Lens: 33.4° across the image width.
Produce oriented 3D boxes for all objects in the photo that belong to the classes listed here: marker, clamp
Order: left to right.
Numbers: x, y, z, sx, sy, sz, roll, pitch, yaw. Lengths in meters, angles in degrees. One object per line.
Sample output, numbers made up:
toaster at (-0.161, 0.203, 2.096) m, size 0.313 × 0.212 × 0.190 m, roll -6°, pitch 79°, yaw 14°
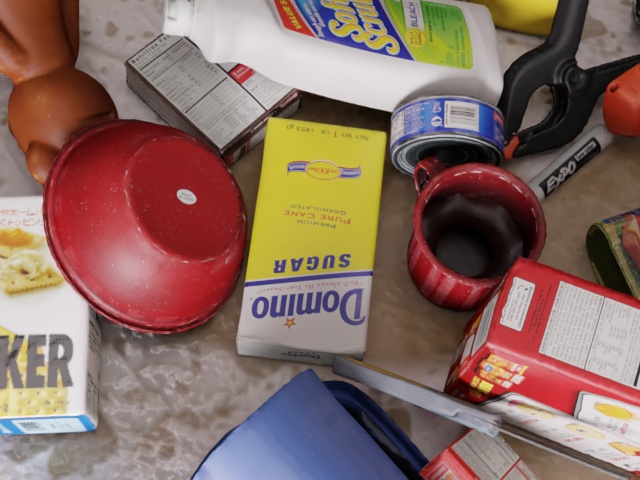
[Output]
marker at (0.181, -0.049, 0.831) m, size 0.121 × 0.020 × 0.020 m, roll -39°, pitch 76°, yaw -16°
clamp at (0.189, -0.138, 0.832) m, size 0.171 × 0.039 × 0.120 m, roll -41°, pitch 101°, yaw -8°

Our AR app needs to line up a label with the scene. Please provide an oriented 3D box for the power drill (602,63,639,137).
power drill at (0.295, -0.066, 0.769) m, size 0.184 × 0.057 × 0.188 m, roll -32°, pitch 50°, yaw -13°

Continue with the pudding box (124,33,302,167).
pudding box at (-0.083, -0.121, 0.832) m, size 0.113 × 0.039 × 0.090 m, roll 43°, pitch 72°, yaw 14°

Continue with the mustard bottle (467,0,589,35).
mustard bottle at (0.183, -0.269, 0.897) m, size 0.096 × 0.058 × 0.191 m, roll 11°, pitch 68°, yaw 0°

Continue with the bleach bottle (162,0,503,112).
bleach bottle at (0.007, -0.147, 0.805) m, size 0.250 × 0.068 × 0.102 m, roll 6°, pitch 57°, yaw -14°

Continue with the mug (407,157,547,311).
mug at (0.102, -0.007, 0.775) m, size 0.093 × 0.081 × 0.117 m, roll -29°, pitch 73°, yaw -14°

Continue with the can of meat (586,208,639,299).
can of meat at (0.255, 0.021, 0.789) m, size 0.084 × 0.057 × 0.102 m, roll -18°, pitch 70°, yaw -8°

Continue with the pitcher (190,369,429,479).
pitcher at (0.033, 0.203, 0.673) m, size 0.149 × 0.145 × 0.243 m, roll -45°, pitch 81°, yaw -6°

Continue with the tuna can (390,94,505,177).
tuna can at (0.095, -0.075, 0.800) m, size 0.086 × 0.086 × 0.034 m, roll 5°, pitch 70°, yaw -2°

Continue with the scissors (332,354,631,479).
scissors at (0.104, 0.118, 0.708) m, size 0.202 × 0.096 × 0.016 m, roll 20°, pitch 86°, yaw 16°

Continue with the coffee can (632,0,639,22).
coffee can at (0.338, -0.211, 0.860) m, size 0.140 × 0.103 × 0.102 m, roll 14°, pitch 68°, yaw 2°

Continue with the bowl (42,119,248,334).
bowl at (-0.107, -0.019, 0.741) m, size 0.161 × 0.055 × 0.162 m, roll 16°, pitch 62°, yaw -33°

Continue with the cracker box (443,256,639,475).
cracker box at (0.201, 0.096, 0.698) m, size 0.214 × 0.164 × 0.072 m, roll 20°, pitch 71°, yaw 4°

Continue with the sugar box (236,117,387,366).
sugar box at (-0.005, 0.001, 0.785) m, size 0.093 × 0.048 × 0.176 m, roll 6°, pitch 67°, yaw -1°

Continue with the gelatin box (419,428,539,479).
gelatin box at (0.112, 0.163, 0.710) m, size 0.073 × 0.089 × 0.030 m, roll 48°, pitch 112°, yaw 13°
